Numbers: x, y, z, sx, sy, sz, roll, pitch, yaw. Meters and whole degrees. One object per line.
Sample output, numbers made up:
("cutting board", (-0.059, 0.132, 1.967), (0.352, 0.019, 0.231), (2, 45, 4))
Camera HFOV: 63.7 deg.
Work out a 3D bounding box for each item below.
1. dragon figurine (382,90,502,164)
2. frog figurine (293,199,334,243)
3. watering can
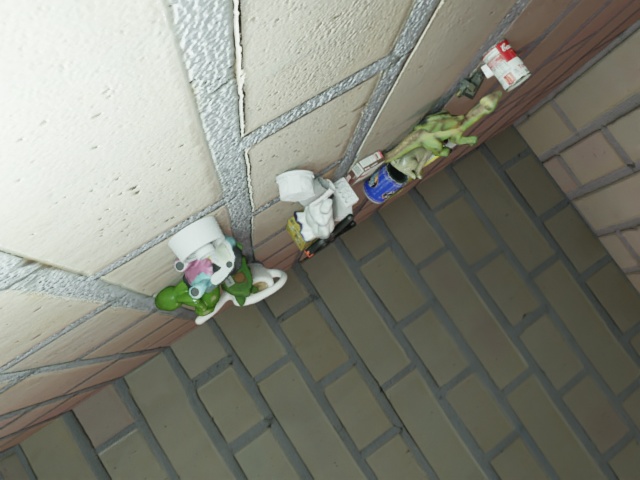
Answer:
("dragon figurine", (0.313, -0.311, 1.448), (0.408, 0.123, 0.241), (-21, -13, 13))
("frog figurine", (0.005, -0.077, 1.524), (0.122, 0.141, 0.156), (21, -43, -24))
("watering can", (-0.288, 0.176, 1.830), (0.349, 0.102, 0.227), (-23, 24, -12))
